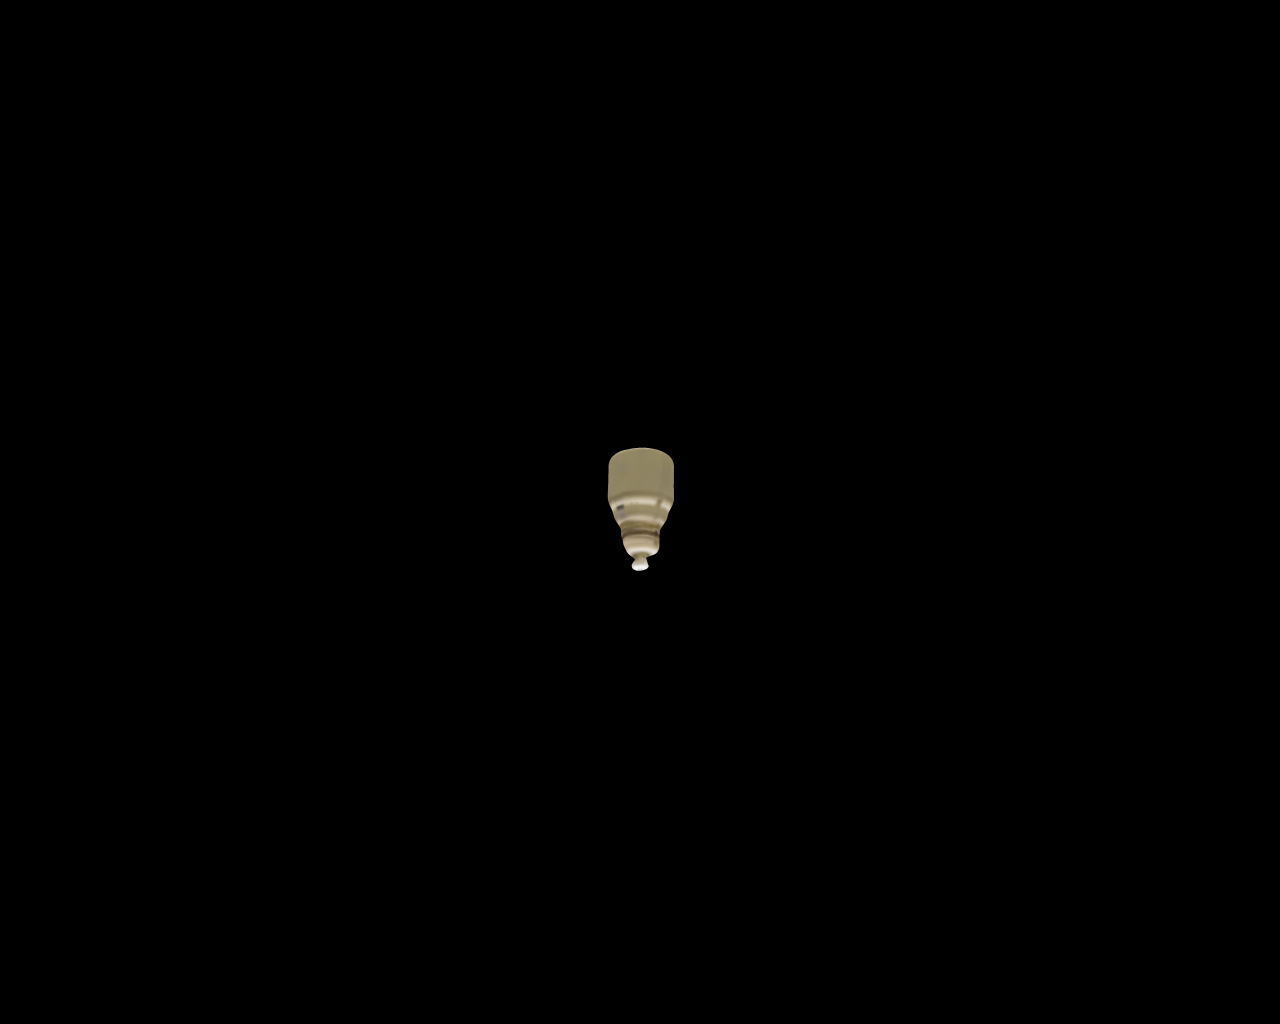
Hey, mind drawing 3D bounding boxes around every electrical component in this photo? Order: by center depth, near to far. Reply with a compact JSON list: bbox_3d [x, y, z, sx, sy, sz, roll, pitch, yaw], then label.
[{"bbox_3d":[0.001,-0.003,0.650,0.040,0.078,0.040,0,-18,0],"label":"electrical component"}]
